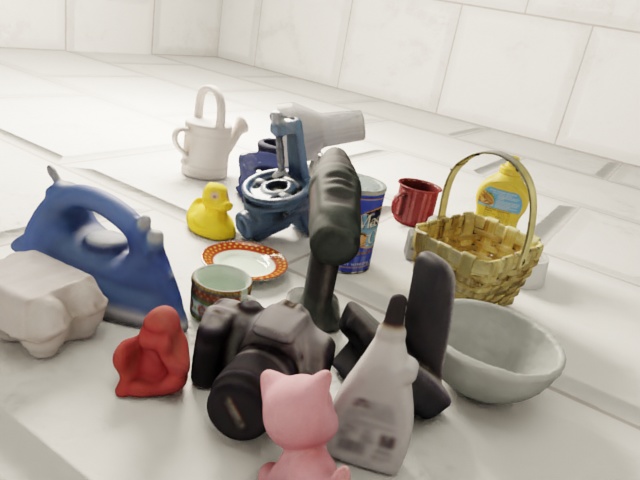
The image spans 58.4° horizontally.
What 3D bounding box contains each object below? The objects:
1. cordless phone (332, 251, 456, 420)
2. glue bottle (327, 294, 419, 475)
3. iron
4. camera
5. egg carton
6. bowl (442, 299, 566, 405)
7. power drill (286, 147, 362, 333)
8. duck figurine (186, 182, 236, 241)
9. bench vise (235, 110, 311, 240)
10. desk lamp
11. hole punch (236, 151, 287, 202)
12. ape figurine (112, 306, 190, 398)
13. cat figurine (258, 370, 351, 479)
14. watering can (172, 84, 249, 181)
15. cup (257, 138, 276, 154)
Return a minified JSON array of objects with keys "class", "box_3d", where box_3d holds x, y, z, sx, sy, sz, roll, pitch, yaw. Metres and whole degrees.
[{"class":"cordless phone","box_3d":[0.087,0.084,0.610,0.094,0.185,0.147,-4,26,-32]},{"class":"glue bottle","box_3d":[0.054,0.126,0.509,0.078,0.173,0.037,14,22,10]},{"class":"iron","box_3d":[-0.257,0.005,0.705,0.257,0.141,0.119,20,24,22]},{"class":"camera","box_3d":[-0.068,0.120,0.565,0.143,0.101,0.137,16,23,13]},{"class":"egg carton","box_3d":[-0.316,0.066,0.625,0.150,0.069,0.107,19,23,21]},{"class":"bowl","box_3d":[0.193,0.139,0.671,0.167,0.075,0.167,9,22,-3]},{"class":"power drill","box_3d":[0.007,0.003,0.741,0.075,0.208,0.229,8,22,-6]},{"class":"duck figurine","box_3d":[-0.181,-0.056,0.964,0.078,0.086,0.104,-11,30,-42]},{"class":"bench vise","box_3d":[-0.049,-0.116,0.989,0.121,0.220,0.208,22,25,26]},{"class":"desk lamp","box_3d":[0.001,-0.157,1.123,0.203,0.213,0.118,7,22,-8]},{"class":"hole punch","box_3d":[-0.109,-0.122,1.151,0.109,0.091,0.101,2,23,-21]},{"class":"ape figurine","box_3d":[-0.160,0.107,0.566,0.077,0.092,0.076,22,25,26]},{"class":"cat figurine","box_3d":[-0.009,0.164,0.462,0.067,0.118,0.127,-1,24,-25]},{"class":"watering can","box_3d":[-0.235,-0.236,1.233,0.100,0.194,0.173,19,23,20]},{"class":"cup","box_3d":[-0.091,-0.165,1.258,0.092,0.095,0.117,-3,26,-31]}]
